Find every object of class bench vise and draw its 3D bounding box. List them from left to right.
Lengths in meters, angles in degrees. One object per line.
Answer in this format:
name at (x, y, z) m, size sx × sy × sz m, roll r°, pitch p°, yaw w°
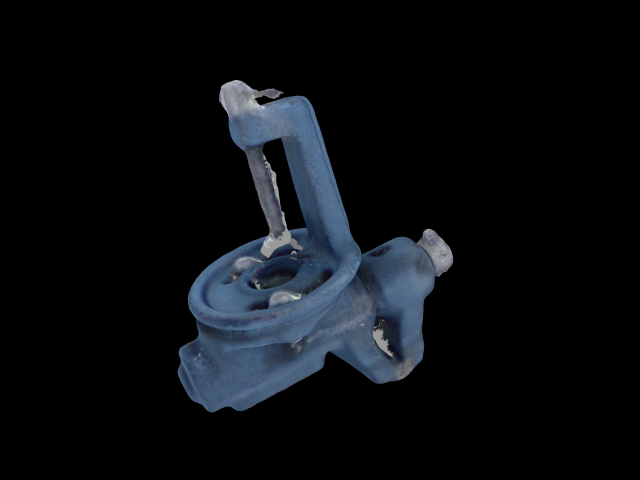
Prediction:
bench vise at (-0.004, -0.001, 0.408) m, size 0.208 × 0.220 × 0.121 m, roll -16°, pitch 24°, yaw -41°
